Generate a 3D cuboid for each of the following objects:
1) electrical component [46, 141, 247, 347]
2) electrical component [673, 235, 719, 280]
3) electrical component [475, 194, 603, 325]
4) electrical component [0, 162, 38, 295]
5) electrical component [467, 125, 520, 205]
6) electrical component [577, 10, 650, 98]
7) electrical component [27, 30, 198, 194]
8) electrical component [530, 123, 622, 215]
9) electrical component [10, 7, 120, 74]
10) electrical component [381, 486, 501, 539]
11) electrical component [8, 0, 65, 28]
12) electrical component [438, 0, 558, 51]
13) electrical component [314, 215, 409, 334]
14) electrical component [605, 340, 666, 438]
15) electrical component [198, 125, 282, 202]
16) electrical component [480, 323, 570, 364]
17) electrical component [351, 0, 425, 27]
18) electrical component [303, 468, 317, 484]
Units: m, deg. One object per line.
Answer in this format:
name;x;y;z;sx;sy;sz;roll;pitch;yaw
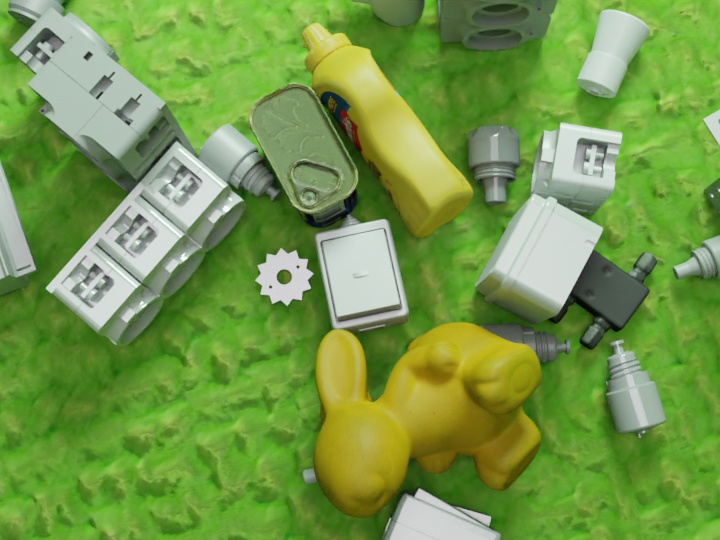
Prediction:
electrical component;-0.164;-0.016;0.856;0.062;0.089;0.150;40;85;7
electrical component;0.284;-0.008;0.868;0.061;0.035;0.035;-20;81;2
electrical component;0.135;-0.007;0.834;0.057;0.113;0.078;29;83;3
electrical component;-0.316;-0.039;0.878;0.079;0.063;0.121;-21;81;-2
electrical component;0.110;-0.085;0.881;0.043;0.043;0.062;-2;83;2
electrical component;0.208;-0.176;0.893;0.044;0.044;0.065;24;88;5
electrical component;-0.190;-0.111;0.841;0.089;0.150;0.061;39;83;7
electrical component;0.168;-0.079;0.855;0.056;0.089;0.050;10;82;4
electrical component;-0.236;-0.171;0.882;0.050;0.089;0.055;41;85;7
electrical component;0.068;0.209;0.829;0.096;0.061;0.061;22;83;5
electrical component;-0.269;-0.235;0.916;0.045;0.045;0.055;22;84;5
electrical component;0.109;-0.230;0.849;0.089;0.150;0.061;-2;80;2
electrical component;0.000;0.000;0.863;0.062;0.061;0.096;-12;81;0
electrical component;0.214;0.094;0.852;0.040;0.040;0.078;-15;81;0
electrical component;-0.098;-0.086;0.889;0.078;0.040;0.040;40;85;7
electrical component;0.128;0.063;0.860;0.078;0.040;0.040;-2;81;2
electrical component;0.015;-0.238;0.890;0.079;0.077;0.044;8;82;3
electrical component;-0.015;0.157;0.853;0.061;0.035;0.035;-16;81;3
